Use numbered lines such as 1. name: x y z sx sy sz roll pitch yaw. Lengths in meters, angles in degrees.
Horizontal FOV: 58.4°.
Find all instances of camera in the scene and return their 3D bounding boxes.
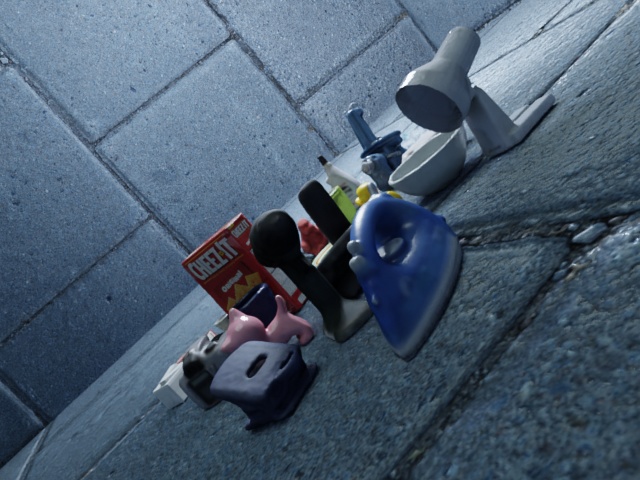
1. camera: -0.175 0.205 1.023 0.143 0.101 0.137 -38 10 18

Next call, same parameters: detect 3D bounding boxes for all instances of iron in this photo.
1. iron: 0.084 0.021 0.703 0.118 0.141 0.258 -36 11 27

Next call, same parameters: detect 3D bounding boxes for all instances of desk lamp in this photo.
1. desk lamp: 0.257 -0.244 0.980 0.203 0.213 0.117 -45 11 -21

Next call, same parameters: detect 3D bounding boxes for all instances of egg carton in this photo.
1. egg carton: 0.247 -0.196 1.239 0.150 0.069 0.107 -45 11 -22

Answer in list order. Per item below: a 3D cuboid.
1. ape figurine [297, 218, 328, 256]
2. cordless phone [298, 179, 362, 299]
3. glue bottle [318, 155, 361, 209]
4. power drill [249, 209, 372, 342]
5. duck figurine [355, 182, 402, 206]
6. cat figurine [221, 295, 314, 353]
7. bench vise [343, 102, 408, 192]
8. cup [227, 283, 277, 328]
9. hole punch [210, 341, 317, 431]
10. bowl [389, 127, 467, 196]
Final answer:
1. ape figurine: -0.023 -0.013 1.413 0.078 0.092 0.076 -40 10 7
2. cordless phone: 0.009 0.003 0.943 0.148 0.185 0.094 -48 12 -35
3. glue bottle: 0.052 -0.155 1.508 0.078 0.173 0.037 -37 11 23
4. power drill: -0.022 0.044 0.813 0.076 0.208 0.229 -44 10 -13
5. duck figurine: 0.117 -0.085 1.206 0.078 0.086 0.104 -49 12 -36
6. cat figurine: -0.092 0.145 0.910 0.128 0.118 0.067 -43 10 -9
7. bench vise: 0.138 -0.244 1.424 0.121 0.220 0.207 -38 10 18
8. cup: -0.113 0.147 1.054 0.117 0.095 0.092 -34 13 39
9. hole punch: -0.074 0.181 0.760 0.101 0.091 0.109 -33 13 41
10. bowl: 0.215 -0.135 1.077 0.167 0.075 0.167 -40 10 9
